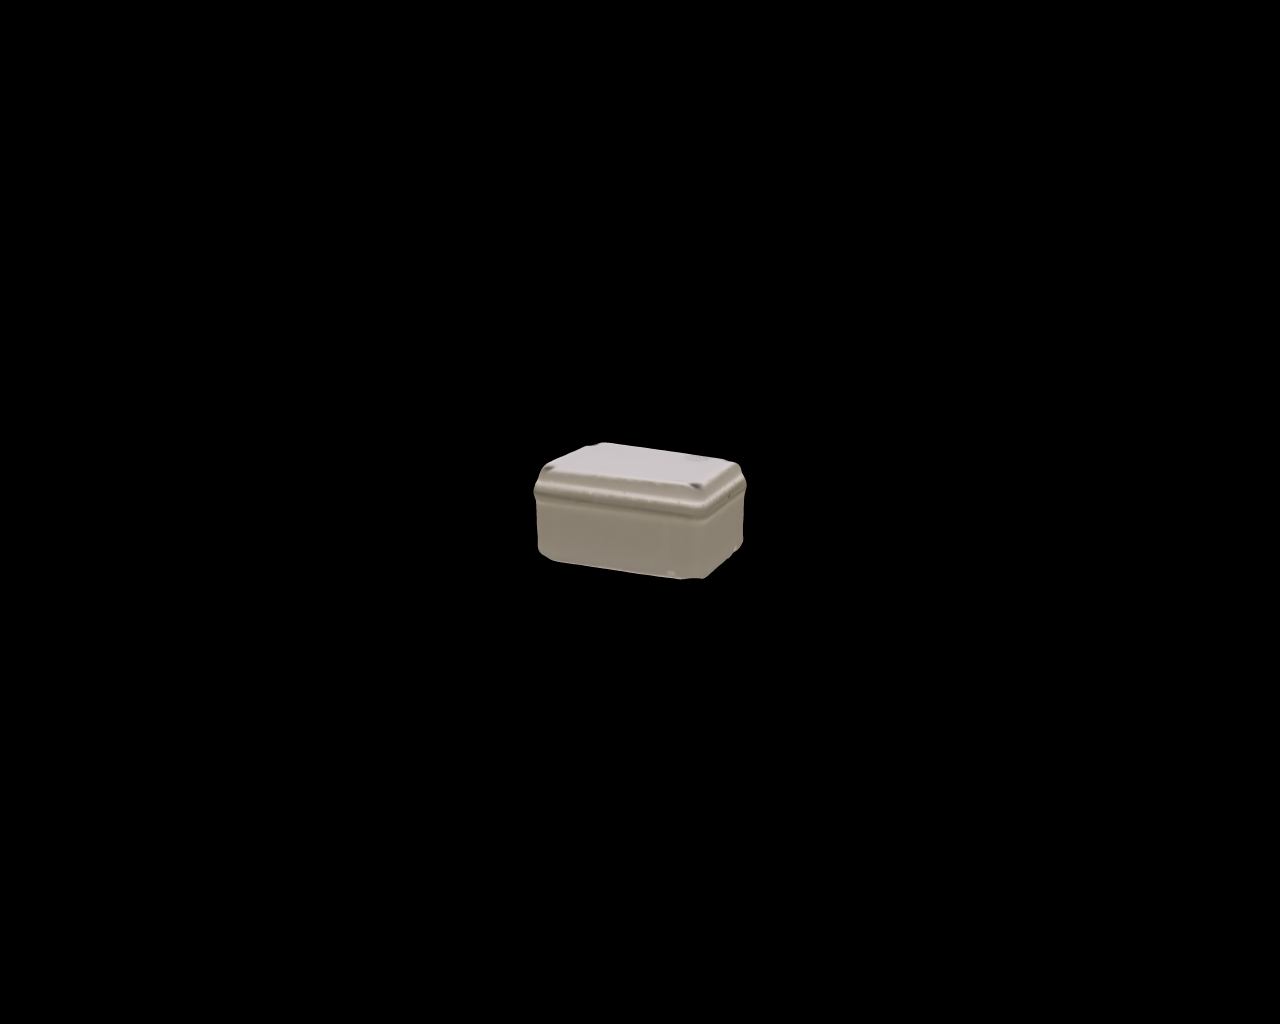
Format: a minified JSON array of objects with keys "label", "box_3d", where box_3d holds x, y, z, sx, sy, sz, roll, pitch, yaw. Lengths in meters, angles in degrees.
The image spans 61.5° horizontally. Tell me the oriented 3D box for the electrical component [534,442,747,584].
[{"label":"electrical component","box_3d":[0.001,-0.003,0.650,0.113,0.057,0.078,8,20,24]}]
